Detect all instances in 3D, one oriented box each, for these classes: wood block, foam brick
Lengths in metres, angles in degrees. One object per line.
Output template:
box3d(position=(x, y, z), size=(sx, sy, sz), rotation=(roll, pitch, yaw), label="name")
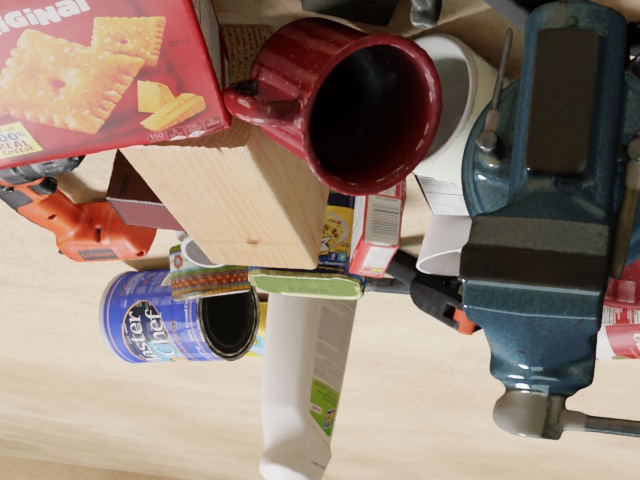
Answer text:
box3d(position=(-0.060, -0.058, 0.755), size=(0.091, 0.090, 0.206), rotation=(3, 158, 13), label="wood block")
box3d(position=(-0.124, -0.054, 0.811), size=(0.053, 0.078, 0.051), rotation=(7, 160, 11), label="foam brick")

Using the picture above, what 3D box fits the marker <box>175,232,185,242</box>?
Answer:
box3d(position=(-0.088, -0.016, 0.978), size=(0.121, 0.020, 0.020), rotation=(-11, 151, 43), label="marker")

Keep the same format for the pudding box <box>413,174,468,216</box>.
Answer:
box3d(position=(0.114, -0.054, 0.764), size=(0.090, 0.039, 0.113), rotation=(3, 157, 18), label="pudding box")

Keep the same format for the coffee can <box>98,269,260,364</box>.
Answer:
box3d(position=(-0.150, 0.079, 1.135), size=(0.141, 0.103, 0.102), rotation=(-6, 155, 34), label="coffee can")

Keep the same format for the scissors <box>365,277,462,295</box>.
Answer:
box3d(position=(0.046, 0.042, 1.008), size=(0.201, 0.016, 0.096), rotation=(6, 176, -28), label="scissors")

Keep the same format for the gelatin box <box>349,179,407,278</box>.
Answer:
box3d(position=(0.044, -0.025, 0.796), size=(0.030, 0.089, 0.073), rotation=(8, 160, -4), label="gelatin box")

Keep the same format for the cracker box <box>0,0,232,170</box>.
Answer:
box3d(position=(-0.145, -0.126, 0.558), size=(0.164, 0.072, 0.213), rotation=(-9, 152, 3), label="cracker box")

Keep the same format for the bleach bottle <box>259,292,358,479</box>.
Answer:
box3d(position=(-0.018, 0.127, 0.991), size=(0.068, 0.251, 0.102), rotation=(-4, 156, 32), label="bleach bottle")

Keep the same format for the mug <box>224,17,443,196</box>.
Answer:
box3d(position=(0.000, -0.081, 0.614), size=(0.117, 0.093, 0.082), rotation=(-10, -154, -29), label="mug")

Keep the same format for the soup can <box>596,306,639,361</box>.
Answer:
box3d(position=(0.282, 0.078, 0.996), size=(0.102, 0.068, 0.068), rotation=(-9, 153, 42), label="soup can")

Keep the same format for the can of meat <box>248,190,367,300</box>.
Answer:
box3d(position=(-0.006, 0.001, 0.894), size=(0.102, 0.084, 0.057), rotation=(3, 159, 17), label="can of meat")

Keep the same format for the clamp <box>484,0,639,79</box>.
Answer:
box3d(position=(0.176, -0.106, 0.600), size=(0.165, 0.036, 0.209), rotation=(0, 154, 24), label="clamp")

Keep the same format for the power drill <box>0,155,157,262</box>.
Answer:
box3d(position=(-0.225, -0.043, 0.915), size=(0.185, 0.057, 0.187), rotation=(-1, 154, 34), label="power drill")

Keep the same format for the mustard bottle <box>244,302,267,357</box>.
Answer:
box3d(position=(-0.075, 0.103, 1.228), size=(0.192, 0.058, 0.096), rotation=(-4, 151, 31), label="mustard bottle")

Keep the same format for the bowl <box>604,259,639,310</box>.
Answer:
box3d(position=(0.256, 0.005, 0.831), size=(0.162, 0.055, 0.162), rotation=(8, 160, 3), label="bowl")

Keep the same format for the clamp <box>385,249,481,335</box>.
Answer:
box3d(position=(0.104, 0.040, 0.927), size=(0.120, 0.039, 0.171), rotation=(8, -170, 3), label="clamp")
